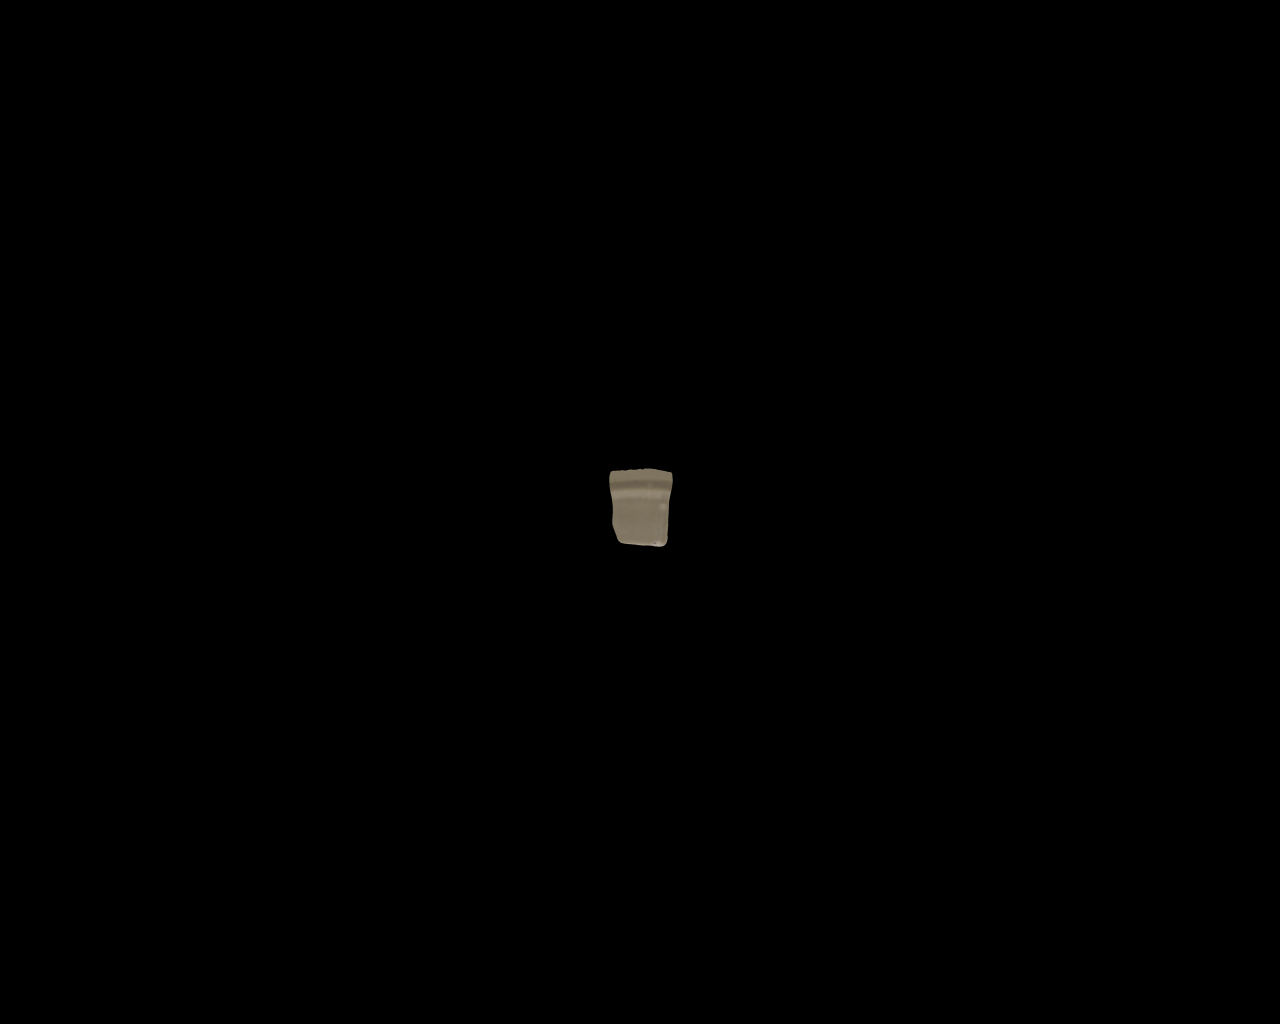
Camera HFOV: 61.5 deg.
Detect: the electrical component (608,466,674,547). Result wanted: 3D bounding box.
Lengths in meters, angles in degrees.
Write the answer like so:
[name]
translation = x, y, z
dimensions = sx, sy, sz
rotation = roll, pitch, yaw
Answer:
[electrical component]
translation = 0.001, -0.003, 0.650
dimensions = 0.040, 0.046, 0.040
rotation = 0, -5, 0
